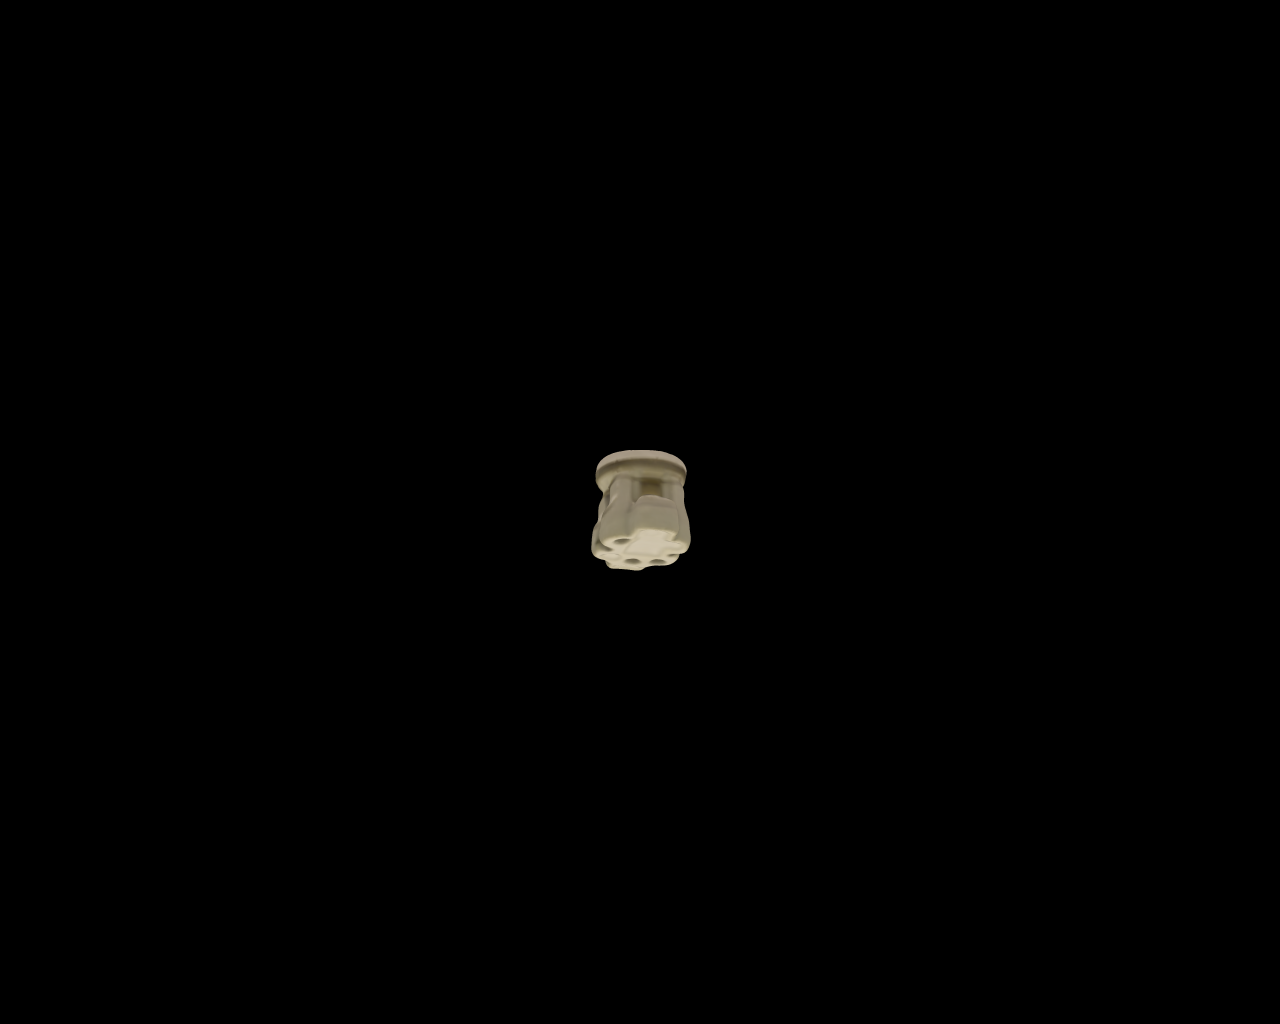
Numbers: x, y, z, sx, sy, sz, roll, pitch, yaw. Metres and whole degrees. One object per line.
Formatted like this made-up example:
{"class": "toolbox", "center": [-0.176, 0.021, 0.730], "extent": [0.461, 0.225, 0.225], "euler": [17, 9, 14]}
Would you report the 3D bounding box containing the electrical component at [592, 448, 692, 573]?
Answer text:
{"class": "electrical component", "center": [0.001, -0.003, 0.650], "extent": [0.058, 0.057, 0.078], "euler": [6, -23, -14]}
